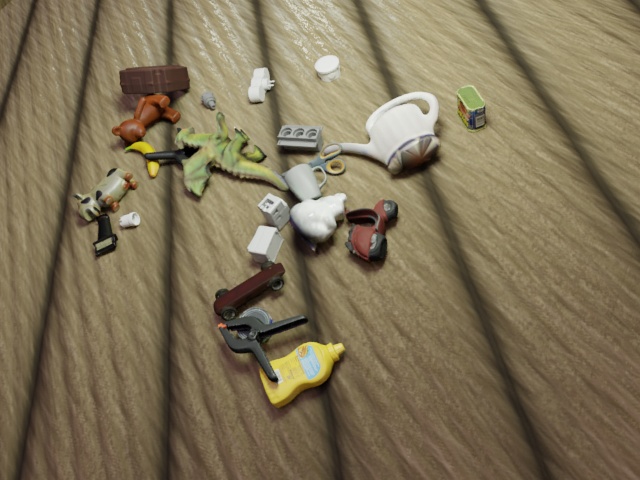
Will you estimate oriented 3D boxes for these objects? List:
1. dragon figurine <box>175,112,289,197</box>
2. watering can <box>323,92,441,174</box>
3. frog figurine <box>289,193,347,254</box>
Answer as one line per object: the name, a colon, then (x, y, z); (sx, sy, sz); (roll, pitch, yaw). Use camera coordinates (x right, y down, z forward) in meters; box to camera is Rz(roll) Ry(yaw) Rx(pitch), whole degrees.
dragon figurine: (-0.297, -0.223, 1.542); (0.242, 0.121, 0.416); (-41, 67, 3)
watering can: (0.184, -0.271, 1.421); (0.345, 0.102, 0.229); (-31, 54, 13)
frog figurine: (0.004, -0.067, 1.325); (0.159, 0.121, 0.140); (-43, 36, 1)
